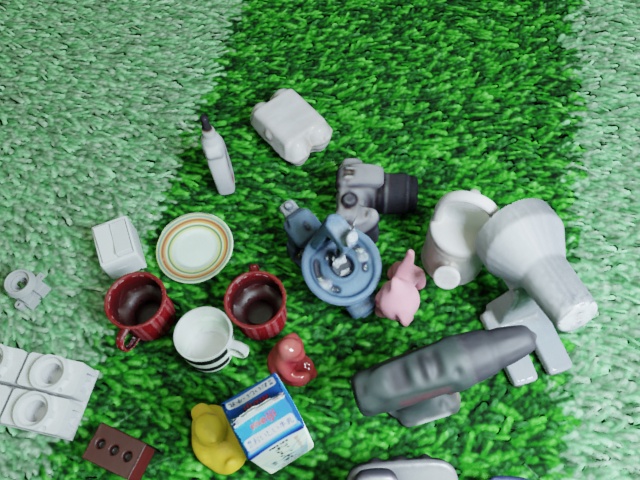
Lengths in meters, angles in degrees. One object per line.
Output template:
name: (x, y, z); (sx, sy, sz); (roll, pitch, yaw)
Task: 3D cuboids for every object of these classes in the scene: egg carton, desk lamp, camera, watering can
egg carton: (-0.055, -0.208, 1.047); (0.107, 0.069, 0.150); (-38, 67, -16)
desk lamp: (0.301, 0.074, 0.806); (0.118, 0.214, 0.203); (-17, 63, -6)
camera: (0.094, -0.069, 0.952); (0.136, 0.101, 0.143); (2, 63, 4)
watering can: (0.213, -0.006, 0.862); (0.101, 0.194, 0.173); (-1, 63, 2)

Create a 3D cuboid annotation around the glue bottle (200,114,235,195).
glue bottle: (-0.177, -0.150, 0.965); (0.037, 0.173, 0.078); (-15, 63, -5)

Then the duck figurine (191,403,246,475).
duck figurine: (-0.146, 0.272, 0.796); (0.077, 0.086, 0.104); (-31, 66, -13)

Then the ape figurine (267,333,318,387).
ape figurine: (-0.042, 0.171, 0.840); (0.076, 0.092, 0.078); (3, 63, 4)

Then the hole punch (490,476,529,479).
hole punch: (0.256, 0.356, 0.732); (0.108, 0.091, 0.101); (3, 63, 4)

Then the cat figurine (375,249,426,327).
cat figurine: (0.123, 0.075, 0.867); (0.067, 0.118, 0.128); (16, 65, 11)

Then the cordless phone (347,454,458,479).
cordless phone: (0.104, 0.311, 0.709); (0.147, 0.185, 0.094); (-8, 63, -1)

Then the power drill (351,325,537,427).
power drill: (0.154, 0.184, 0.759); (0.229, 0.208, 0.075); (-16, 63, -6)

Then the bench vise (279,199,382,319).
bench vise: (0.001, 0.012, 0.847); (0.207, 0.220, 0.122); (30, 68, 17)
